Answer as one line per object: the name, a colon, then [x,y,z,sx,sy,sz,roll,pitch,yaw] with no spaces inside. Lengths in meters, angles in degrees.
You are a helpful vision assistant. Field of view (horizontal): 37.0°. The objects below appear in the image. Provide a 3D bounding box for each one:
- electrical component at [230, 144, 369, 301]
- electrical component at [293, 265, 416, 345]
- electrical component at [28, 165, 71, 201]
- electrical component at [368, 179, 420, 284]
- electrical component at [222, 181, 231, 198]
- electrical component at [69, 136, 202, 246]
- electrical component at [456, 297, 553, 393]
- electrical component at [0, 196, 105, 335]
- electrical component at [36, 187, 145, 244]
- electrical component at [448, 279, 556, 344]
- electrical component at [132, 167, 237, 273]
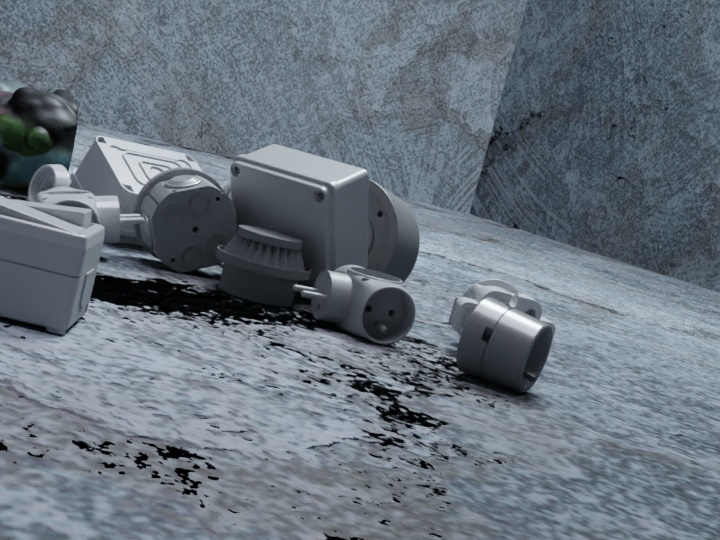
electrical component: [-0.050,-0.039,0.895,0.109,0.108,0.056,19,31,33]
electrical component: [-0.010,0.021,0.792,0.079,0.044,0.077,11,7,-24]
electrical component: [-0.267,-0.068,0.979,0.066,0.048,0.055,21,1,42]
electrical component: [0.002,-0.025,0.956,0.108,0.108,0.060,19,2,33]
electrical component: [-0.098,-0.045,1.011,0.080,0.080,0.051,8,15,-47]
electrical component: [-0.190,-0.065,0.951,0.113,0.057,0.078,7,39,-48]
electrical component: [0.100,0.052,0.734,0.047,0.055,0.055,22,9,26]
electrical component: [-0.192,-0.010,0.578,0.096,0.061,0.061,14,7,-6]
electrical component: [-0.206,-0.038,0.822,0.079,0.043,0.077,-3,12,-19]
electrical component: [0.108,0.039,0.850,0.078,0.058,0.057,14,9,-10]
electrical component: [-0.139,-0.039,0.868,0.080,0.080,0.051,11,13,-28]
